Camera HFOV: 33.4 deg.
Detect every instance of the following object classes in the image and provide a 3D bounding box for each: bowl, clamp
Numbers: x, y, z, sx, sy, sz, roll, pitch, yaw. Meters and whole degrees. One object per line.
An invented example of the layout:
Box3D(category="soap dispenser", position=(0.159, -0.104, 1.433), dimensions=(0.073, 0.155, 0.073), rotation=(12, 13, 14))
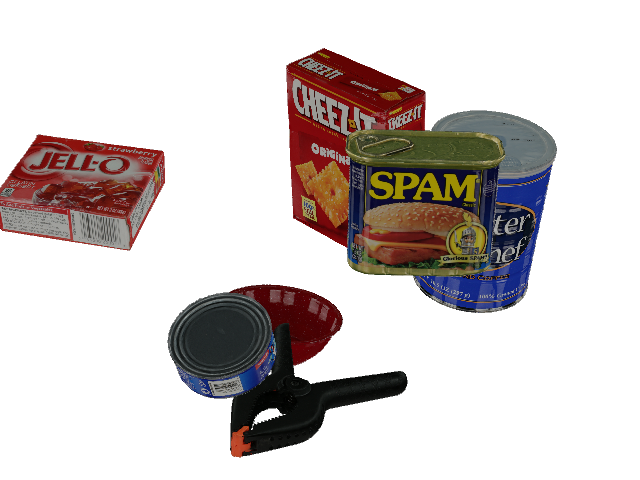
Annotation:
Box3D(category="bowl", position=(-0.054, 0.114, 1.355), dimensions=(0.162, 0.055, 0.162), rotation=(6, 23, -3))
Box3D(category="clamp", position=(-0.016, 0.160, 1.089), dimensions=(0.165, 0.036, 0.209), rotation=(16, 30, 21))

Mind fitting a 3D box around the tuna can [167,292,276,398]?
Box3D(category="tuna can", position=(-0.079, 0.086, 0.874), dimensions=(0.086, 0.086, 0.034), rotation=(0, -41, 10))

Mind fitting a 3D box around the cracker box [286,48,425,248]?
Box3D(category="cracker box", position=(0.038, -0.094, 1.244), dimensions=(0.072, 0.214, 0.164), rotation=(-30, 44, -33))

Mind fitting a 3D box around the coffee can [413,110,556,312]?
Box3D(category="coffee can", position=(0.136, -0.025, 0.905), dimensions=(0.103, 0.140, 0.103), rotation=(3, 34, -2))

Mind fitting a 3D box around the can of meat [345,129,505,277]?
Box3D(category="can of meat", position=(0.066, -0.024, 0.705), dimensions=(0.102, 0.084, 0.057), rotation=(2, 25, 2))

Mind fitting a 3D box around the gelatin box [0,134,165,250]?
Box3D(category="gelatin box", position=(-0.152, -0.033, 0.679), dimensions=(0.089, 0.030, 0.073), rotation=(9, 40, 8))
